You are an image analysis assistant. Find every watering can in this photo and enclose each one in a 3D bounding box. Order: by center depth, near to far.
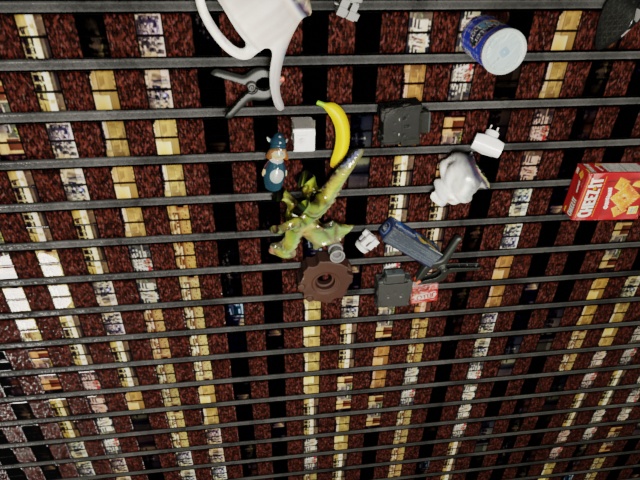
[{"bbox_3d":[-0.115,-0.470,1.131,0.223,0.106,0.342,-32,122,12],"label":"watering can"}]

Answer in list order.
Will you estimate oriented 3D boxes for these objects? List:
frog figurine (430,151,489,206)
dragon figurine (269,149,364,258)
[{"bbox_3d":[0.366,-0.160,1.412,0.158,0.124,0.137,-29,91,22],"label":"frog figurine"},{"bbox_3d":[0.004,-0.073,1.443,0.407,0.125,0.239,-33,140,16],"label":"dragon figurine"}]
